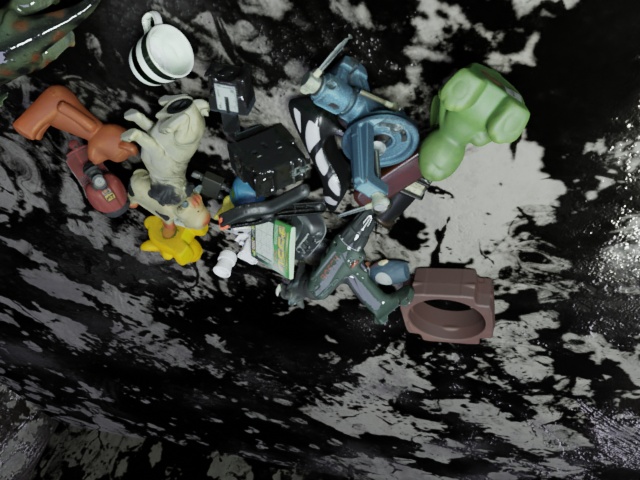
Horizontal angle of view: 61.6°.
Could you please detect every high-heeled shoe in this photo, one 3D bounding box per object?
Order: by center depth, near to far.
[{"bbox_3d":[-0.006,-0.146,0.976,0.145,0.086,0.248,27,146,5],"label":"high-heeled shoe"}]

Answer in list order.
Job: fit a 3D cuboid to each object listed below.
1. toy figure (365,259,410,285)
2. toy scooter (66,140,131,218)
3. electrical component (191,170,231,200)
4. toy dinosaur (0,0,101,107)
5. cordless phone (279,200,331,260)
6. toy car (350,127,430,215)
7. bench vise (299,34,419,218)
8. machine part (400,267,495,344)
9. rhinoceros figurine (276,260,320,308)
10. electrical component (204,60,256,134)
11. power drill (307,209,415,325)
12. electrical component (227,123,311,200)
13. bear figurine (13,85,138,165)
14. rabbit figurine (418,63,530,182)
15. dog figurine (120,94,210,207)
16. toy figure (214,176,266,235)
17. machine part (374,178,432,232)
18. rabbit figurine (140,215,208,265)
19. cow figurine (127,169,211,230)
[{"bbox_3d":[0.125,0.073,1.218,0.155,0.058,0.064,-6,97,30],"label":"toy figure"},{"bbox_3d":[-0.469,-0.135,1.117,0.184,0.075,0.135,43,158,35],"label":"toy scooter"},{"bbox_3d":[-0.231,-0.114,1.142,0.094,0.021,0.063,23,143,-9],"label":"electrical component"},{"bbox_3d":[-0.511,-0.303,0.871,0.405,0.192,0.131,-15,135,37],"label":"toy dinosaur"},{"bbox_3d":[-0.002,-0.004,1.164,0.184,0.089,0.146,16,143,-18],"label":"cordless phone"},{"bbox_3d":[0.146,-0.121,0.940,0.202,0.053,0.089,-34,119,22],"label":"toy car"},{"bbox_3d":[0.067,-0.157,0.809,0.129,0.240,0.223,-24,143,35],"label":"bench vise"},{"bbox_3d":[0.292,0.149,1.223,0.201,0.087,0.201,0,142,21],"label":"machine part"},{"bbox_3d":[-0.035,0.111,1.277,0.073,0.112,0.190,30,160,-24],"label":"rhinoceros figurine"},{"bbox_3d":[-0.151,-0.243,0.925,0.075,0.048,0.119,9,143,11],"label":"electrical component"},{"bbox_3d":[0.100,0.068,1.128,0.207,0.086,0.232,39,111,-15],"label":"power drill"},{"bbox_3d":[-0.096,-0.147,0.955,0.134,0.115,0.058,50,154,30],"label":"electrical component"},{"bbox_3d":[-0.461,-0.201,1.043,0.195,0.132,0.120,42,175,-24],"label":"bear figurine"},{"bbox_3d":[0.199,-0.171,0.793,0.121,0.159,0.170,28,123,-11],"label":"rabbit figurine"},{"bbox_3d":[-0.259,-0.161,1.007,0.172,0.121,0.190,-11,135,12],"label":"dog figurine"},{"bbox_3d":[-0.150,-0.083,1.105,0.082,0.089,0.180,34,133,4],"label":"toy figure"},{"bbox_3d":[0.150,-0.076,1.023,0.084,0.039,0.138,17,131,-14],"label":"machine part"},{"bbox_3d":[-0.342,0.008,1.272,0.162,0.122,0.173,8,161,10],"label":"rabbit figurine"},{"bbox_3d":[-0.318,-0.086,1.143,0.195,0.085,0.127,30,145,6],"label":"cow figurine"}]
